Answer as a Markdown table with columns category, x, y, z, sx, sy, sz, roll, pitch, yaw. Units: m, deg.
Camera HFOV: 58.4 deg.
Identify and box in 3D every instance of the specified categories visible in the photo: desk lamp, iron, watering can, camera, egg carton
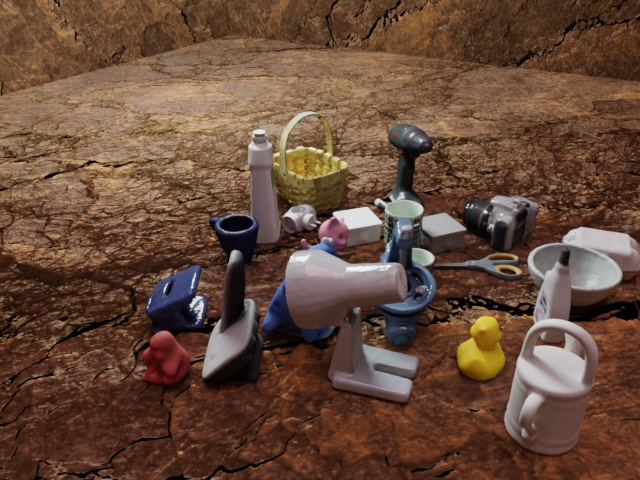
| category | x | y | z | sx | sy | sz | roll | pitch | yaw |
| --- | --- | --- | --- | --- | --- | --- | --- | --- | --- |
| desk lamp | 0.053 | 0.120 | 0.880 | 0.202 | 0.214 | 0.118 | 8 | 31 | 15 |
| iron | -0.010 | 0.069 | 1.042 | 0.118 | 0.141 | 0.259 | 10 | 31 | 18 |
| watering can | 0.319 | 0.185 | 0.785 | 0.100 | 0.194 | 0.173 | 9 | 31 | 17 |
| camera | 0.406 | -0.059 | 1.303 | 0.136 | 0.101 | 0.143 | 25 | 39 | 37 |
| egg carton | 0.580 | 0.028 | 1.184 | 0.150 | 0.069 | 0.107 | 10 | 32 | 18 |

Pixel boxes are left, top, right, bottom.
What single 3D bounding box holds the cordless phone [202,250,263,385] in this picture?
| category | x | y | z | sx | sy | sz | roll | pitch | yaw |
| --- | --- | --- | --- | --- | --- | --- | --- | --- | --- |
| cordless phone | -0.142 | 0.122 | 0.907 | 0.094 | 0.185 | 0.147 | -2 | 30 | -3 |

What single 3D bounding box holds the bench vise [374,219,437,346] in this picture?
| category | x | y | z | sx | sy | sz | roll | pitch | yaw |
| --- | --- | --- | --- | --- | --- | --- | --- | --- | --- |
| bench vise | 0.127 | 0.045 | 1.004 | 0.122 | 0.220 | 0.207 | -9 | 31 | -15 |

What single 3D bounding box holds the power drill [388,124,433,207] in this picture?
| category | x | y | z | sx | sy | sz | roll | pitch | yaw |
| --- | --- | --- | --- | --- | --- | --- | --- | --- | --- |
| power drill | 0.222 | -0.186 | 1.417 | 0.076 | 0.208 | 0.229 | -6 | 30 | -10 |

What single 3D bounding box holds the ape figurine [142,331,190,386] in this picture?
| category | x | y | z | sx | sy | sz | roll | pitch | yaw |
| --- | --- | --- | --- | --- | --- | --- | --- | --- | --- |
| ape figurine | -0.243 | 0.182 | 0.896 | 0.076 | 0.092 | 0.077 | -15 | 33 | -24 |

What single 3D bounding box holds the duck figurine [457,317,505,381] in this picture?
| category | x | y | z | sx | sy | sz | roll | pitch | yaw |
| --- | --- | --- | --- | --- | --- | --- | --- | --- | --- |
| duck figurine | 0.263 | 0.167 | 0.926 | 0.077 | 0.086 | 0.105 | 15 | 33 | 24 |

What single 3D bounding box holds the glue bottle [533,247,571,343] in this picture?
| category | x | y | z | sx | sy | sz | roll | pitch | yaw |
| --- | --- | --- | --- | --- | --- | --- | --- | --- | --- |
| glue bottle | 0.402 | 0.088 | 0.975 | 0.037 | 0.173 | 0.078 | -1 | 30 | -1 |

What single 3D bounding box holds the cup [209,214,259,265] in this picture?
| category | x | y | z | sx | sy | sz | roll | pitch | yaw |
| --- | --- | --- | --- | --- | --- | --- | --- | --- | --- |
| cup | -0.183 | 0.002 | 1.205 | 0.117 | 0.095 | 0.092 | 15 | 33 | 25 |

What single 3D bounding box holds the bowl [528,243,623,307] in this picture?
| category | x | y | z | sx | sy | sz | roll | pitch | yaw |
| --- | --- | --- | --- | --- | --- | --- | --- | --- | --- |
| bowl | 0.479 | 0.077 | 1.093 | 0.167 | 0.075 | 0.167 | 0 | 30 | 0 |

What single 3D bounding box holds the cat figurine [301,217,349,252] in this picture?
| category | x | y | z | sx | sy | sz | roll | pitch | yaw |
| --- | --- | --- | --- | --- | --- | --- | --- | --- | --- |
| cat figurine | 0.011 | 0.004 | 1.178 | 0.128 | 0.118 | 0.067 | -20 | 35 | -31 |

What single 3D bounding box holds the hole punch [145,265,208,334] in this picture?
| category | x | y | z | sx | sy | sz | roll | pitch | yaw |
| --- | --- | --- | --- | --- | --- | --- | --- | --- | --- |
| hole punch | -0.260 | 0.104 | 1.032 | 0.101 | 0.091 | 0.108 | -2 | 30 | -3 |
